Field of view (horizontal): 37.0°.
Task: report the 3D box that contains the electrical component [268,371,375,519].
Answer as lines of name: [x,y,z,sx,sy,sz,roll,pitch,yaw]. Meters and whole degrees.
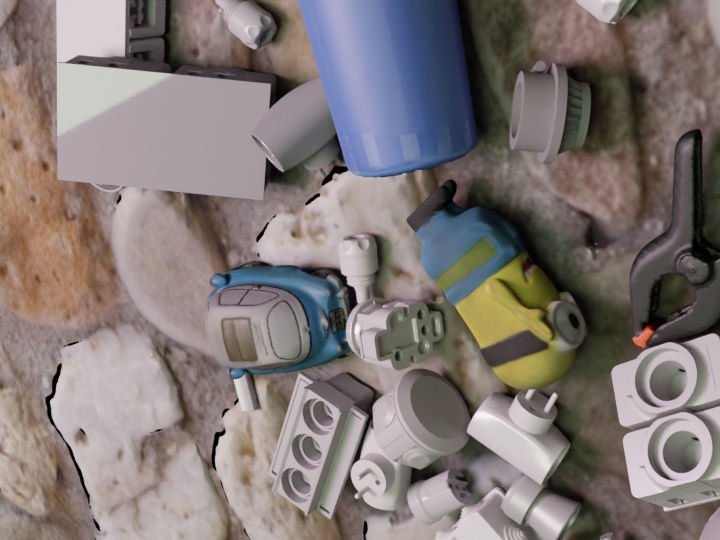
electrical component: [-0.033,0.161,1.016,0.079,0.063,0.121,31,119,25]

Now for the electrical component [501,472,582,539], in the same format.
electrical component: [0.155,0.203,0.921,0.055,0.045,0.045,33,120,21]

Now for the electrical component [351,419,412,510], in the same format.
electrical component: [0.018,0.182,0.981,0.043,0.079,0.077,16,113,28]

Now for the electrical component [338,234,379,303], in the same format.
electrical component: [0.000,0.000,0.964,0.035,0.035,0.061,4,110,32]

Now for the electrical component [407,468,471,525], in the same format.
electrical component: [0.073,0.205,0.978,0.046,0.040,0.040,-33,86,30]

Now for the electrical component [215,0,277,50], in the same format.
electrical component: [-0.105,-0.226,0.961,0.061,0.035,0.035,42,123,19]

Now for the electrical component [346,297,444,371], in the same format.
electrical component: [0.025,0.055,0.944,0.057,0.078,0.058,7,109,51]

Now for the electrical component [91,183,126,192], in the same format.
electrical component: [-0.248,-0.128,1.065,0.099,0.064,0.099,10,110,30]

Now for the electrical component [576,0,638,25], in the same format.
electrical component: [0.172,-0.211,0.781,0.062,0.043,0.043,43,123,16]

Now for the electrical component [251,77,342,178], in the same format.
electrical component: [-0.043,-0.114,0.939,0.043,0.077,0.079,40,170,51]

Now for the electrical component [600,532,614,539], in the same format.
electrical component: [0.221,0.257,0.898,0.040,0.040,0.078,-22,92,36]

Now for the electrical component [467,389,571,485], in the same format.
electrical component: [0.141,0.128,0.906,0.077,0.044,0.079,34,120,20]

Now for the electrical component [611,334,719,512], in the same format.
electrical component: [0.279,0.096,0.767,0.186,0.060,0.105,-25,55,36]

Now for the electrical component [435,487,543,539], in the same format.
electrical component: [0.118,0.258,0.959,0.099,0.048,0.099,47,124,12]

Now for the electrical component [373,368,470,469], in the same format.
electrical component: [0.053,0.131,0.943,0.080,0.080,0.051,54,130,7]

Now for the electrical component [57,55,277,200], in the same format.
electrical component: [-0.173,-0.131,0.975,0.186,0.060,0.105,6,110,0]

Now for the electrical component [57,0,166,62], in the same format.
electrical component: [-0.233,-0.251,1.019,0.089,0.062,0.150,17,113,28]

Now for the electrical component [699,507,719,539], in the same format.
electrical component: [0.289,0.205,0.793,0.057,0.113,0.078,37,121,15]
